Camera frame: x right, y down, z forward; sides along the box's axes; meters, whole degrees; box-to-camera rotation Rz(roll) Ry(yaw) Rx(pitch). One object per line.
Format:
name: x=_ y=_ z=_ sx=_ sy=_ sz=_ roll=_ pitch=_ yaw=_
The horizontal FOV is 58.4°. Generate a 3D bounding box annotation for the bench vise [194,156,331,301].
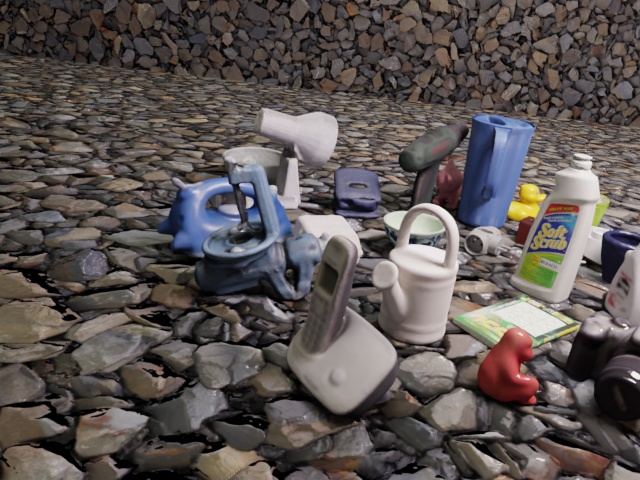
bench vise: x=-0.085 y=-0.021 z=0.876 sx=0.208 sy=0.220 sz=0.121 roll=-6 pitch=26 yaw=-27

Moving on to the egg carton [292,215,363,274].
egg carton: x=0.010 y=0.004 z=1.036 sx=0.107 sy=0.069 sz=0.150 roll=-1 pitch=24 yaw=-17

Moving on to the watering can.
watering can: x=0.143 y=0.045 z=0.816 sx=0.100 sy=0.194 sz=0.173 roll=15 pitch=25 yaw=19

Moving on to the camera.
camera: x=0.389 y=0.160 z=0.733 sx=0.142 sy=0.101 sz=0.137 roll=24 pitch=29 yaw=36

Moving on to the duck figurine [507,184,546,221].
duck figurine: x=0.488 y=-0.092 z=1.367 sx=0.104 sy=0.086 sz=0.077 roll=7 pitch=23 yaw=1

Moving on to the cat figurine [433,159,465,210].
cat figurine: x=0.324 y=-0.139 z=1.392 sx=0.067 sy=0.118 sz=0.128 roll=25 pitch=30 yaw=37

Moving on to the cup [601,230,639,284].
cup: x=0.572 y=0.036 z=1.080 sx=0.091 sy=0.095 sz=0.118 roll=20 pitch=27 yaw=30

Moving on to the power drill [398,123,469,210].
power drill: x=0.252 y=-0.153 z=1.289 sx=0.075 sy=0.208 sz=0.230 roll=23 pitch=28 yaw=35

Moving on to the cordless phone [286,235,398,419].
cordless phone: x=0.031 y=0.098 z=0.673 sx=0.094 sy=0.185 sz=0.147 roll=-10 pitch=28 yaw=-34

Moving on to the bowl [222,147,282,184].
bowl: x=-0.154 y=-0.171 z=1.394 sx=0.167 sy=0.075 sz=0.167 roll=6 pitch=23 yaw=-2

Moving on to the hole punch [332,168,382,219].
hole punch: x=0.084 y=-0.106 z=1.284 sx=0.109 sy=0.091 sz=0.101 roll=3 pitch=23 yaw=-8

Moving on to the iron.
iron: x=-0.153 y=-0.052 z=1.031 sx=0.259 sy=0.141 sz=0.118 roll=-9 pitch=27 yaw=-31

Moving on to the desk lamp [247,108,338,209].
desk lamp: x=-0.072 y=-0.181 z=1.262 sx=0.204 sy=0.213 sz=0.117 roll=-4 pitch=25 yaw=-23

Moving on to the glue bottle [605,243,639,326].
glue bottle: x=0.514 y=0.052 z=0.927 sx=0.037 sy=0.173 sz=0.078 roll=3 pitch=23 yaw=-8

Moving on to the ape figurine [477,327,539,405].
ape figurine: x=0.241 y=0.153 z=0.719 sx=0.076 sy=0.092 sz=0.078 roll=9 pitch=23 yaw=7
